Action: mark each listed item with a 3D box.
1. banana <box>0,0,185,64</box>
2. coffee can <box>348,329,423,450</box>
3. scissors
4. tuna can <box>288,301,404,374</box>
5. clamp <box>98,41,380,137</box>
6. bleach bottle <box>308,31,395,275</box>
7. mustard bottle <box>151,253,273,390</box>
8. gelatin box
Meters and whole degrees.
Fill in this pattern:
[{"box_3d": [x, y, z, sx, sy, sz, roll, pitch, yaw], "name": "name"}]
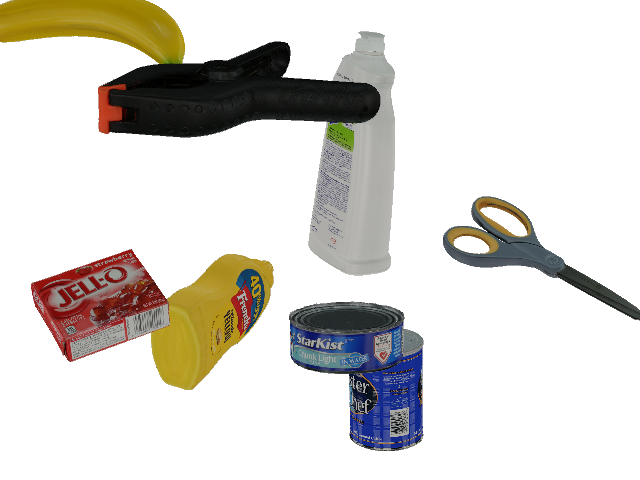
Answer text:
[{"box_3d": [-0.185, -0.172, 0.855, 0.198, 0.069, 0.037, 15, -38, 18], "name": "banana"}, {"box_3d": [0.089, 0.201, 1.455, 0.103, 0.140, 0.103, -2, 15, 0], "name": "coffee can"}, {"box_3d": [0.188, 0.025, 0.955, 0.096, 0.016, 0.202, -23, 45, -18], "name": "scissors"}, {"box_3d": [0.019, 0.072, 0.793, 0.086, 0.034, 0.086, -1, 10, 0], "name": "tuna can"}, {"box_3d": [-0.061, -0.096, 0.672, 0.171, 0.039, 0.120, -6, 22, -25], "name": "clamp"}, {"box_3d": [0.044, -0.096, 1.151, 0.067, 0.251, 0.103, -7, 25, -34], "name": "bleach bottle"}, {"box_3d": [-0.101, 0.068, 1.104, 0.058, 0.096, 0.191, 12, 29, 22], "name": "mustard bottle"}, {"box_3d": [-0.174, 0.050, 0.847, 0.089, 0.030, 0.073, -19, 45, -25], "name": "gelatin box"}]
